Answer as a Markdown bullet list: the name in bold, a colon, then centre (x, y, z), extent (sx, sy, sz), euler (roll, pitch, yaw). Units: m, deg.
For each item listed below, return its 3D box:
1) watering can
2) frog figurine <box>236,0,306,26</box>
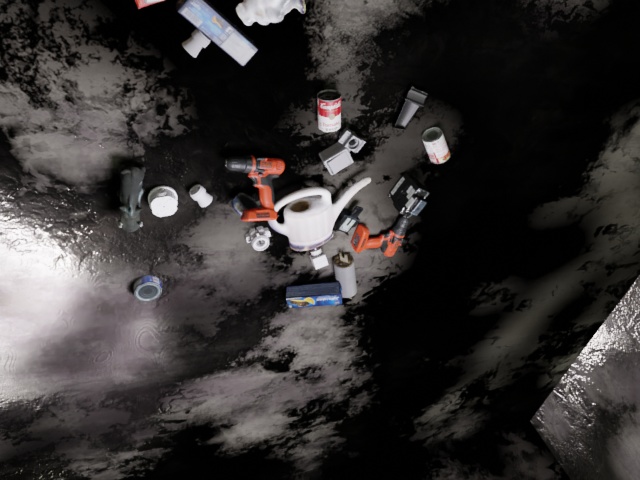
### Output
- **watering can**: centre (0.005, -0.083, 1.648), extent (0.349, 0.106, 0.219), euler (-16, 134, -11)
- **frog figurine**: centre (-0.122, -0.566, 1.182), extent (0.159, 0.124, 0.136), euler (-16, 100, 1)
